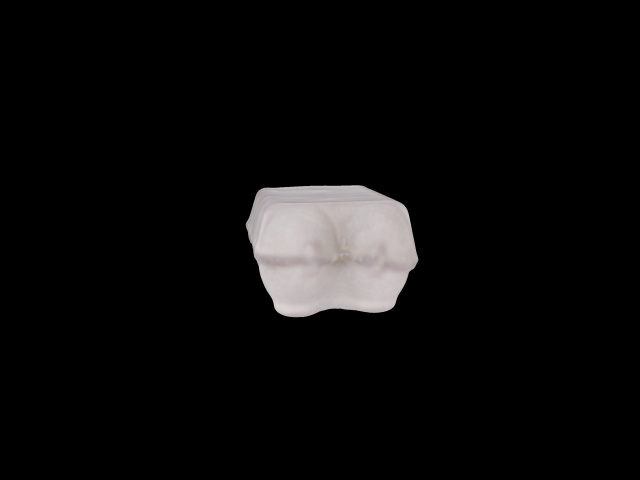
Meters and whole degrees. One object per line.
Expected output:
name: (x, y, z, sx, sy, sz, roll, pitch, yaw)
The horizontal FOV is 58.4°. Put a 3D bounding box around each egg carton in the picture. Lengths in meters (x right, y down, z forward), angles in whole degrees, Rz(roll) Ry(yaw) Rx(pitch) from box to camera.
egg carton: (0.004, 0.001, 0.400, 0.107, 0.069, 0.150, -2, 12, -11)
